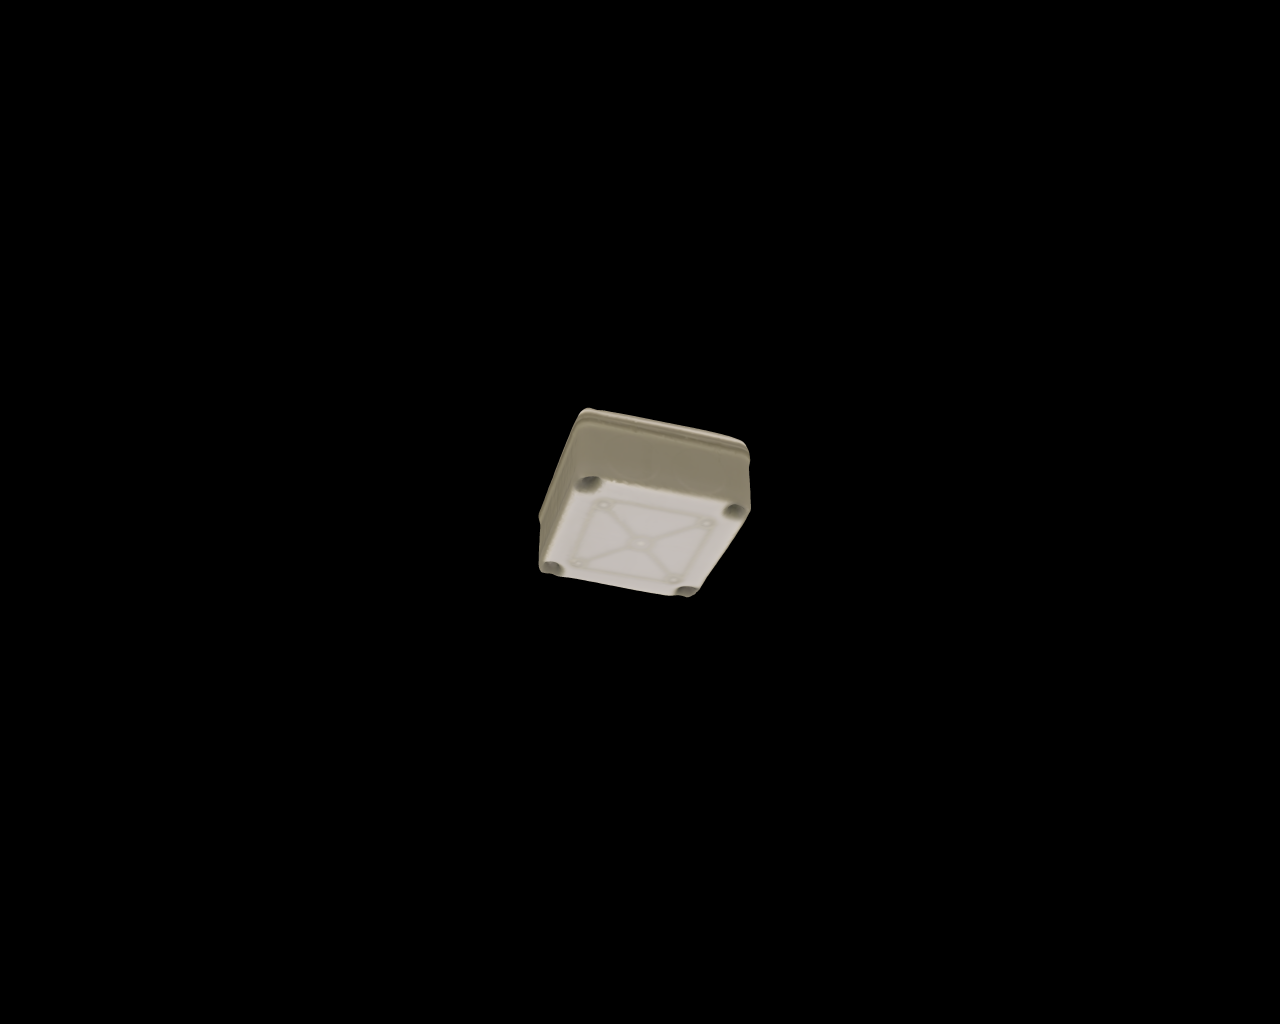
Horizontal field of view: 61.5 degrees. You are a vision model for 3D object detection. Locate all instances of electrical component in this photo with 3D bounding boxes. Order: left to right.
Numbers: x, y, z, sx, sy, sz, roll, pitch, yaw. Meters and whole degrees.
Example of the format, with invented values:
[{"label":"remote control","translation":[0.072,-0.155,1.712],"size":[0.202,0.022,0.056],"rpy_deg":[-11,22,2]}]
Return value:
[{"label":"electrical component","translation":[0.001,-0.003,0.650],"size":[0.109,0.056,0.108],"rpy_deg":[11,-39,-14]}]
